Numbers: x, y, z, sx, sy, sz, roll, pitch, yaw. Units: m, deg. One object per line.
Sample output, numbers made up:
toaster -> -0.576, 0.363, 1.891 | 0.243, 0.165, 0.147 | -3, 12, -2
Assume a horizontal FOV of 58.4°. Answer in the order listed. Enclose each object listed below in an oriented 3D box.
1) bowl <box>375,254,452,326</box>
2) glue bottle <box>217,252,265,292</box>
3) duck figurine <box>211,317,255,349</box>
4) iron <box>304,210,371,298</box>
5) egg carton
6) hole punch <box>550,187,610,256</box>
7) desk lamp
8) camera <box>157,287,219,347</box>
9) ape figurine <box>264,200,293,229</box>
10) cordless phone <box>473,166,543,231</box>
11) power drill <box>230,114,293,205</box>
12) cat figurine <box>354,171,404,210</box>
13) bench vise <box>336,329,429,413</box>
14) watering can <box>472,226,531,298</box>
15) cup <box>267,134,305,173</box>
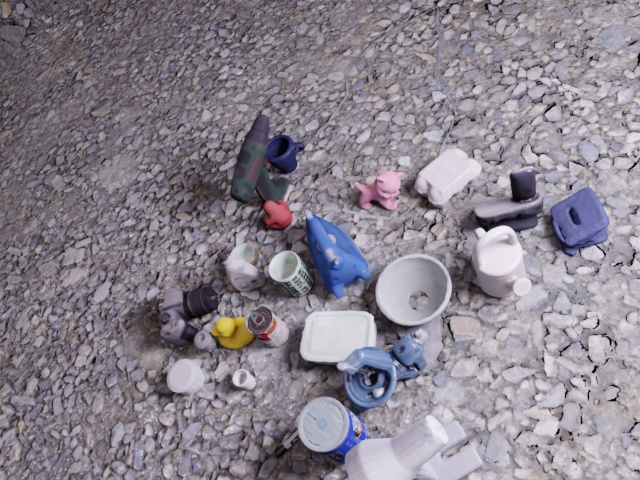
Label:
bowl -> 0.210, 0.119, 1.255 | 0.167, 0.075, 0.167 | -10, 58, 18
glue bottle -> -0.202, 0.072, 1.398 | 0.078, 0.174, 0.037 | -17, 56, 14
duck figurine -> -0.211, 0.213, 1.374 | 0.104, 0.086, 0.077 | -16, 57, 14
iron -> 0.013, 0.005, 1.365 | 0.118, 0.142, 0.257 | -34, 54, 2
egg carton -> 0.305, -0.150, 1.374 | 0.150, 0.070, 0.107 | -41, 54, -3
hole punch -> 0.540, -0.040, 1.197 | 0.101, 0.091, 0.108 | -20, 56, 12
desk lamp -> 0.168, 0.392, 1.029 | 0.203, 0.214, 0.117 | -33, 54, 2
camera -> -0.331, 0.175, 1.438 | 0.136, 0.101, 0.143 | -18, 56, 13
ape figurine -> -0.116, -0.073, 1.495 | 0.078, 0.092, 0.076 | -45, 55, -6
cordless phone -> 0.400, -0.095, 1.230 | 0.147, 0.185, 0.094 | -18, 56, 13
power drill -> -0.151, -0.181, 1.501 | 0.075, 0.209, 0.230 | 9, 66, 27
cat figurine -> 0.146, -0.129, 1.400 | 0.127, 0.118, 0.067 | 0, 62, 23
bench vise -> 0.114, 0.237, 1.139 | 0.121, 0.220, 0.207 | 28, 75, 33
watering can -> 0.366, 0.039, 1.161 | 0.172, 0.195, 0.101 | 36, 80, 35
cup -> -0.087, -0.231, 1.573 | 0.117, 0.095, 0.091 | -9, 59, 18
